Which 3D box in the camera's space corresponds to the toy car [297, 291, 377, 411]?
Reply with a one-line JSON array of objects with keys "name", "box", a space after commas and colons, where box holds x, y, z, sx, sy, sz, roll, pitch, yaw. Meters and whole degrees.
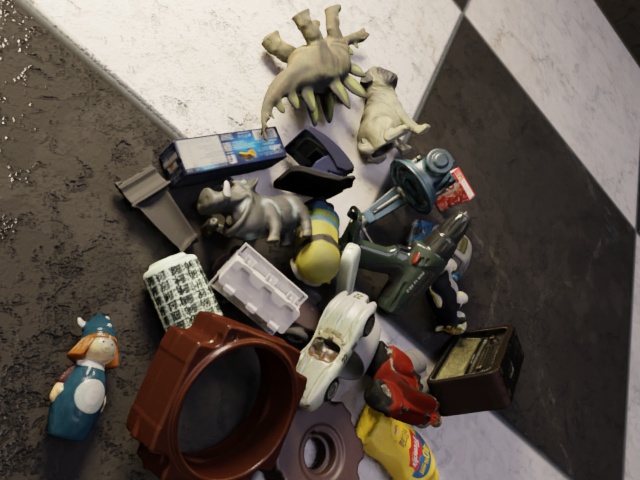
[{"name": "toy car", "box": [0.017, 0.163, 0.822, 0.202, 0.074, 0.056, -56, 145, -22]}]

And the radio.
[{"name": "radio", "box": [0.299, 0.238, 1.009, 0.229, 0.131, 0.073, -30, 101, -59]}]

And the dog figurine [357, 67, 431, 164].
[{"name": "dog figurine", "box": [0.111, -0.268, 1.118, 0.172, 0.121, 0.190, -17, 71, -45]}]

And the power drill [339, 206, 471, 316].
[{"name": "power drill", "box": [0.135, 0.012, 0.974, 0.207, 0.232, 0.086, 23, 15, -21]}]

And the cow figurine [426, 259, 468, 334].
[{"name": "cow figurine", "box": [0.252, 0.130, 1.066, 0.167, 0.068, 0.098, 68, 28, -17]}]

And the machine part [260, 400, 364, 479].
[{"name": "machine part", "box": [-0.010, 0.323, 0.816, 0.179, 0.056, 0.179, 16, 63, -35]}]

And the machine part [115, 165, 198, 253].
[{"name": "machine part", "box": [-0.229, -0.040, 0.784, 0.138, 0.039, 0.084, 55, 44, -7]}]

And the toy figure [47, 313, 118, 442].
[{"name": "toy figure", "box": [-0.282, 0.163, 0.656, 0.064, 0.058, 0.154, 71, 25, -60]}]

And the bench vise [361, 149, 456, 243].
[{"name": "bench vise", "box": [0.162, -0.090, 1.053, 0.241, 0.223, 0.129, -34, 92, -11]}]

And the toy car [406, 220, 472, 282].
[{"name": "toy car", "box": [0.260, 0.019, 1.117, 0.161, 0.103, 0.109, 42, 51, -22]}]

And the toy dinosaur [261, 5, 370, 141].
[{"name": "toy dinosaur", "box": [-0.008, -0.322, 1.011, 0.198, 0.105, 0.471, 56, 44, -10]}]

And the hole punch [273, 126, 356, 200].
[{"name": "hole punch", "box": [-0.008, -0.128, 0.931, 0.116, 0.142, 0.092, 16, 70, -23]}]

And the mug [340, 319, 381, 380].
[{"name": "mug", "box": [0.051, 0.165, 0.916, 0.109, 0.081, 0.107, 45, 41, 2]}]

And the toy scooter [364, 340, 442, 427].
[{"name": "toy scooter", "box": [0.139, 0.247, 0.893, 0.135, 0.075, 0.184, 29, 17, -3]}]

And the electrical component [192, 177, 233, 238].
[{"name": "electrical component", "box": [-0.151, -0.049, 0.845, 0.102, 0.045, 0.078, -41, 102, -40]}]

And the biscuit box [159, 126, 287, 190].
[{"name": "biscuit box", "box": [-0.150, -0.136, 0.866, 0.202, 0.063, 0.059, -19, 86, -42]}]

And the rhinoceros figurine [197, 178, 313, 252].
[{"name": "rhinoceros figurine", "box": [-0.093, -0.041, 0.809, 0.190, 0.073, 0.112, 2, 75, -44]}]

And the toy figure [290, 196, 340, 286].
[{"name": "toy figure", "box": [-0.005, -0.004, 0.903, 0.082, 0.089, 0.180, 14, 46, -6]}]

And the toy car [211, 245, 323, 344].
[{"name": "toy car", "box": [-0.081, 0.090, 0.845, 0.202, 0.053, 0.089, 33, 52, -21]}]

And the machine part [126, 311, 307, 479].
[{"name": "machine part", "box": [-0.124, 0.208, 0.692, 0.201, 0.087, 0.201, 31, 78, -39]}]
